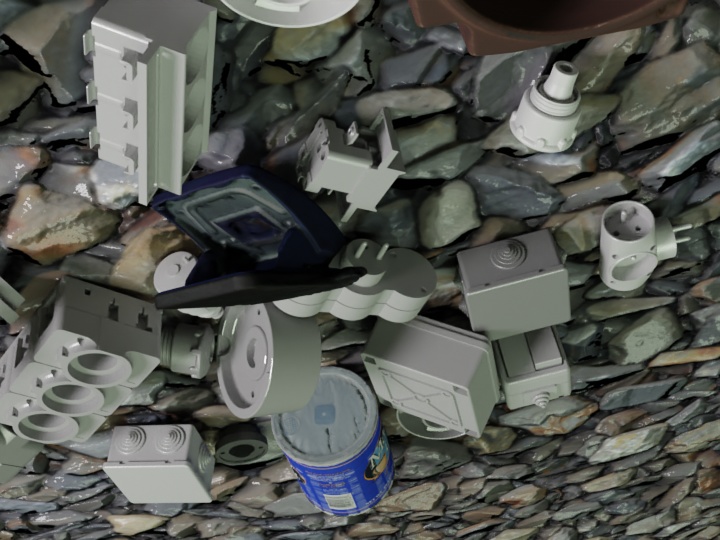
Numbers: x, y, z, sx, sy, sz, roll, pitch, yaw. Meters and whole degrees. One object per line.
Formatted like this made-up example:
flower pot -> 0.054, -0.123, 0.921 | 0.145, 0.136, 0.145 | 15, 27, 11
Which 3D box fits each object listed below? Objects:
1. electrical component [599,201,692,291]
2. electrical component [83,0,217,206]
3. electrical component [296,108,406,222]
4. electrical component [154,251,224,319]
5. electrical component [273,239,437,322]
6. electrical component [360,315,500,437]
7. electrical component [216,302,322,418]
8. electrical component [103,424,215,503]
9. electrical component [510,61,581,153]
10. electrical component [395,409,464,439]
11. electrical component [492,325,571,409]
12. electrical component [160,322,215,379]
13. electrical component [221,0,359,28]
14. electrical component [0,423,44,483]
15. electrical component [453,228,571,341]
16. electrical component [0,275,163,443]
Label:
electrical component -> 0.247, -0.024, 0.925 | 0.079, 0.044, 0.077 | -13, 146, 1
electrical component -> -0.128, -0.111, 0.660 | 0.063, 0.078, 0.121 | 21, 143, 4
electrical component -> -0.008, -0.077, 0.772 | 0.064, 0.042, 0.081 | 11, 139, -26
electrical component -> -0.133, 0.017, 0.868 | 0.040, 0.040, 0.078 | -21, 145, 12
electrical component -> 0.000, 0.000, 0.875 | 0.138, 0.052, 0.073 | 4, 142, -23
electrical component -> 0.066, 0.094, 0.984 | 0.109, 0.056, 0.108 | 17, 153, 22
electrical component -> -0.072, 0.070, 0.909 | 0.060, 0.108, 0.108 | 3, 143, -32
electrical component -> -0.198, 0.194, 1.079 | 0.100, 0.048, 0.099 | -3, 145, 9
electrical component -> 0.136, -0.117, 0.758 | 0.048, 0.048, 0.062 | -1, 137, -16
electrical component -> 0.082, 0.125, 1.092 | 0.099, 0.064, 0.099 | 0, 136, 0
electrical component -> 0.158, 0.082, 1.003 | 0.062, 0.096, 0.061 | -14, 145, 3
electrical component -> -0.159, 0.067, 0.931 | 0.062, 0.048, 0.048 | 8, 144, 0
electrical component -> -0.039, -0.186, 0.607 | 0.099, 0.064, 0.099 | 1, 153, 1
electrical component -> -0.333, 0.148, 0.962 | 0.059, 0.053, 0.095 | -43, 153, 6
electrical component -> 0.134, 0.014, 0.940 | 0.100, 0.048, 0.099 | -15, 146, 3
electrical component -> -0.240, 0.082, 0.899 | 0.089, 0.061, 0.150 | 21, 134, -30
